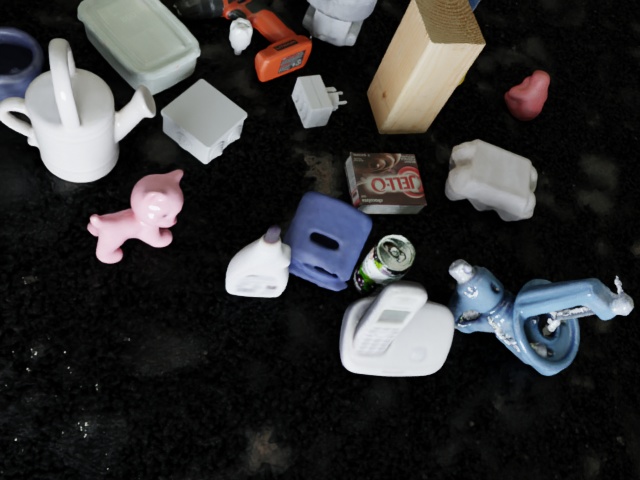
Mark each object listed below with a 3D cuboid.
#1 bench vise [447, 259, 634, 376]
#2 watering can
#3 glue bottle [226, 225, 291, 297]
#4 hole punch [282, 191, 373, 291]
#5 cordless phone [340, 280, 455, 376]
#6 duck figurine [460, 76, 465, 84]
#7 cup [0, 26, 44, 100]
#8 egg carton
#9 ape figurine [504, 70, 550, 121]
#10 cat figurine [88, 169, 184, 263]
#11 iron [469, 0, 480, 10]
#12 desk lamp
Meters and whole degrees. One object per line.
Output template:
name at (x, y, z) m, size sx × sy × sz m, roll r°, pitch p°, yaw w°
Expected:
bench vise at (0.268, 0.093, 0.734) m, size 0.207 × 0.219 × 0.121 m, roll 18°, pitch 61°, yaw -7°
watering can at (-0.297, -0.165, 0.705) m, size 0.173 × 0.194 × 0.101 m, roll -26°, pitch 74°, yaw -25°
glue bottle at (-0.068, 0.024, 0.694) m, size 0.078 × 0.173 × 0.037 m, roll 7°, pitch 63°, yaw -13°
hole punch at (0.007, 0.003, 0.774) m, size 0.109 × 0.091 × 0.101 m, roll 23°, pitch 61°, yaw -5°
cordless phone at (0.110, 0.103, 0.702) m, size 0.148 × 0.185 × 0.094 m, roll 3°, pitch 64°, yaw -15°
duck figurine at (0.236, -0.331, 1.006) m, size 0.078 × 0.086 × 0.104 m, roll 5°, pitch 64°, yaw -14°
cup at (-0.409, -0.204, 0.748) m, size 0.092 × 0.095 × 0.118 m, roll 16°, pitch 62°, yaw -8°
egg carton at (0.273, -0.094, 0.912) m, size 0.150 × 0.069 × 0.107 m, roll 19°, pitch 61°, yaw -7°
ape figurine at (0.372, -0.262, 1.009) m, size 0.078 × 0.092 × 0.076 m, roll 6°, pitch 63°, yaw -13°
cat figurine at (-0.222, -0.036, 0.709) m, size 0.128 × 0.117 × 0.067 m, roll -22°, pitch 73°, yaw -24°
iron at (0.252, -0.482, 1.052) m, size 0.118 × 0.141 × 0.259 m, roll 32°, pitch 60°, yaw 0°
desk lamp at (0.039, -0.417, 0.915) m, size 0.118 × 0.213 × 0.203 m, roll 22°, pitch 61°, yaw -5°
